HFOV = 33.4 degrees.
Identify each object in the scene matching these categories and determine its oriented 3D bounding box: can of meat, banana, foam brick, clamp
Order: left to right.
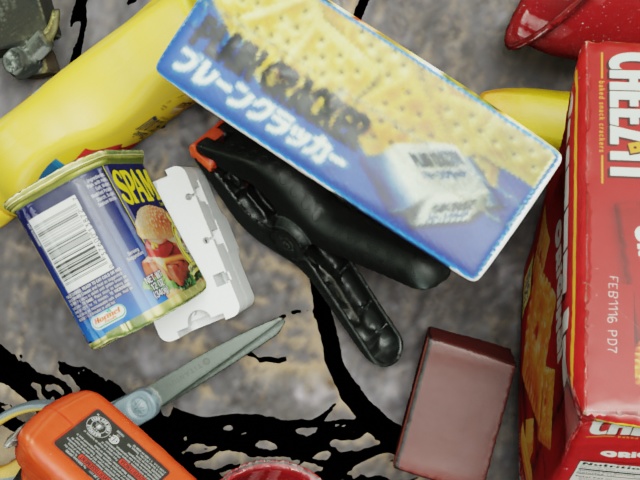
[{"bbox_3d":[-0.104,0.004,0.543,0.057,0.102,0.084,-28,91,7],"label":"can of meat"},{"bbox_3d":[-0.004,0.001,0.606,0.172,0.120,0.039,39,55,22],"label":"clamp"},{"bbox_3d":[0.077,0.095,0.610,0.051,0.053,0.078,15,96,6],"label":"foam brick"},{"bbox_3d":[0.188,-0.081,0.590,0.198,0.037,0.069,-19,102,15],"label":"banana"}]

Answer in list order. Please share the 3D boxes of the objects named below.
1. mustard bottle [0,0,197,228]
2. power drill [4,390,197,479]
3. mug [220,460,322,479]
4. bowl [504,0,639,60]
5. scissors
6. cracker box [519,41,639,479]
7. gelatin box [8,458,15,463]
[{"bbox_3d":[-0.135,-0.065,0.603,0.192,0.096,0.058,-34,89,7],"label":"mustard bottle"},{"bbox_3d":[-0.125,0.184,0.569,0.184,0.057,0.188,39,124,7],"label":"power drill"},{"bbox_3d":[-0.044,0.178,0.613,0.117,0.081,0.093,21,95,5],"label":"mug"},{"bbox_3d":[0.166,-0.145,0.537,0.055,0.162,0.162,37,96,-8],"label":"bowl"},{"bbox_3d":[-0.104,0.116,0.621,0.202,0.016,0.096,-16,92,6],"label":"scissors"},{"bbox_3d":[0.136,0.036,0.494,0.072,0.213,0.164,3,65,7],"label":"cracker box"},{"bbox_3d":[-0.160,0.157,0.651,0.089,0.030,0.073,-40,88,7],"label":"gelatin box"}]
